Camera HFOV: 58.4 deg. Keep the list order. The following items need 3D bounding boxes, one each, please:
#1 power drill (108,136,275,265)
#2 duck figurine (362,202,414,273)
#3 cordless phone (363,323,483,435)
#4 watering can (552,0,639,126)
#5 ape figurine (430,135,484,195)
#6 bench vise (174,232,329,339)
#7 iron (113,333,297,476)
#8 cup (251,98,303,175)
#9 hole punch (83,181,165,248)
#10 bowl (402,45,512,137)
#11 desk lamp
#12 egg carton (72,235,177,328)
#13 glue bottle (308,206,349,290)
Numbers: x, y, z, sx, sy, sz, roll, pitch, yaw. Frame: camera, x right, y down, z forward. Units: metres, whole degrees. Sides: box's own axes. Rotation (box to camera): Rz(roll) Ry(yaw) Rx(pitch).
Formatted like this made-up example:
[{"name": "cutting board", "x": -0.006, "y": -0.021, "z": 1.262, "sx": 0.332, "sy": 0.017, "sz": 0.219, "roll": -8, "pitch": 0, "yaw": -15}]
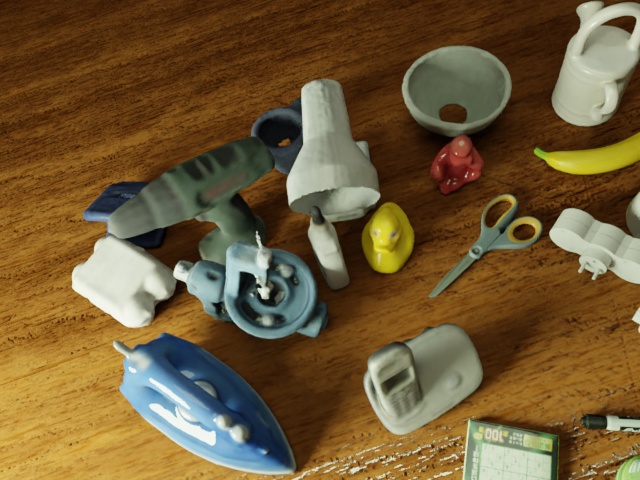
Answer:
[{"name": "power drill", "x": -0.155, "y": -0.037, "z": 0.800, "sx": 0.230, "sy": 0.209, "sz": 0.075, "roll": -39, "pitch": 63, "yaw": -11}, {"name": "duck figurine", "x": 0.096, "y": -0.015, "z": 0.818, "sx": 0.077, "sy": 0.086, "sz": 0.104, "roll": 4, "pitch": 64, "yaw": 11}, {"name": "cordless phone", "x": 0.121, "y": 0.149, "z": 0.673, "sx": 0.147, "sy": 0.185, "sz": 0.094, "roll": -32, "pitch": 62, "yaw": -8}, {"name": "watering can", "x": 0.407, "y": -0.272, "z": 0.839, "sx": 0.101, "sy": 0.194, "sz": 0.172, "roll": -23, "pitch": 62, "yaw": -3}, {"name": "ape figurine", "x": 0.205, "y": -0.120, "z": 0.852, "sx": 0.077, "sy": 0.092, "sz": 0.076, "roll": 9, "pitch": 65, "yaw": 14}, {"name": "bench vise", "x": -0.102, "y": 0.062, "z": 0.734, "sx": 0.207, "sy": 0.220, "sz": 0.121, "roll": -3, "pitch": 62, "yaw": 8}, {"name": "iron", "x": -0.145, "y": 0.204, "z": 0.712, "sx": 0.257, "sy": 0.142, "sz": 0.119, "roll": 27, "pitch": 70, "yaw": 21}, {"name": "cup", "x": -0.049, "y": -0.159, "z": 0.910, "sx": 0.091, "sy": 0.095, "sz": 0.118, "roll": 20, "pitch": 68, "yaw": 18}, {"name": "hole punch", "x": -0.299, "y": -0.051, "z": 0.897, "sx": 0.108, "sy": 0.091, "sz": 0.101, "roll": 4, "pitch": 64, "yaw": 11}, {"name": "bowl", "x": 0.215, "y": -0.224, "z": 0.914, "sx": 0.167, "sy": 0.075, "sz": 0.167, "roll": -4, "pitch": 62, "yaw": 7}, {"name": "desk lamp", "x": 0.018, "y": -0.106, "z": 0.805, "sx": 0.118, "sy": 0.214, "sz": 0.203, "roll": -8, "pitch": 62, "yaw": 5}, {"name": "egg carton", "x": -0.289, "y": 0.060, "z": 0.851, "sx": 0.150, "sy": 0.069, "sz": 0.107, "roll": 27, "pitch": 70, "yaw": 21}, {"name": "glue bottle", "x": 0.007, "y": 0.003, "z": 0.774, "sx": 0.037, "sy": 0.173, "sz": 0.078, "roll": -23, "pitch": 62, "yaw": -3}]
